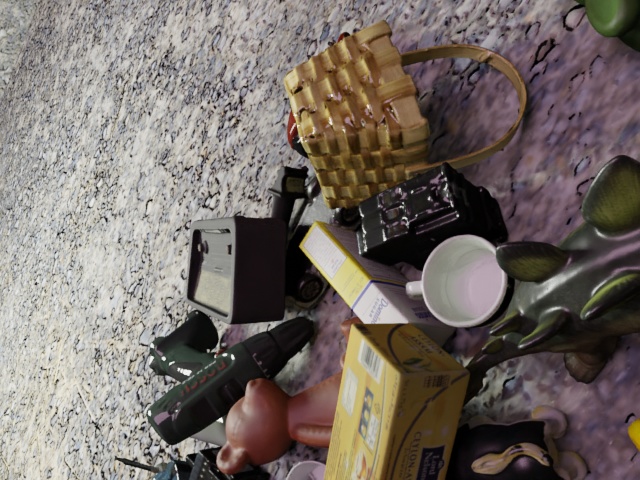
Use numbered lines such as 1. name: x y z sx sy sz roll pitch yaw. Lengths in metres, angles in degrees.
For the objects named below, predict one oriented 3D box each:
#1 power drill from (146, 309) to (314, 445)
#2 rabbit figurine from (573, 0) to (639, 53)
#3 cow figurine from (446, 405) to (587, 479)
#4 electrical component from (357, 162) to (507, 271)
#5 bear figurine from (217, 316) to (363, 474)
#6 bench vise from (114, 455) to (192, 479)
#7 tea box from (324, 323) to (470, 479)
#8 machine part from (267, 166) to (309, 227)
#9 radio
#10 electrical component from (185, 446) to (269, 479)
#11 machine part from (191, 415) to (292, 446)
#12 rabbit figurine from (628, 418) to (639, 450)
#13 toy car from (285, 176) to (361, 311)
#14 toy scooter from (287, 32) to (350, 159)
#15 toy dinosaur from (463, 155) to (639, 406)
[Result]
1. power drill: -0.138 0.162 0.735 0.232 0.085 0.207 -38 31 -22
2. rabbit figurine: 0.292 -0.246 0.470 0.170 0.121 0.159 5 89 63
3. cow figurine: 0.136 0.197 0.482 0.167 0.098 0.068 -24 69 37
4. electrical component: 0.107 -0.014 0.556 0.134 0.114 0.058 -26 58 37
5. bear figurine: -0.022 0.170 0.584 0.196 0.120 0.131 -8 105 8
6. bench vise: -0.229 0.438 0.749 0.224 0.128 0.240 37 98 42
7. tea box: 0.061 0.168 0.470 0.098 0.068 0.169 -138 54 -63
8. machine part: -0.051 -0.036 0.748 0.039 0.084 0.138 18 104 18
9. radio: -0.122 0.035 0.735 0.230 0.073 0.131 1 88 61
10. electrical component: -0.134 0.308 0.727 0.119 0.074 0.047 25 97 47
11. machine part: -0.114 0.241 0.723 0.243 0.079 0.079 -8 73 42
12. rabbit figurine: 0.270 0.167 0.311 0.122 0.173 0.162 -41 58 33
13. toy car: -0.001 -0.002 0.698 0.074 0.056 0.201 38 107 39
14. toy scooter: 0.020 -0.202 0.719 0.184 0.075 0.135 -35 57 28
15. toy dinosaur: 0.250 -0.001 0.359 0.471 0.198 0.105 -45 55 28
